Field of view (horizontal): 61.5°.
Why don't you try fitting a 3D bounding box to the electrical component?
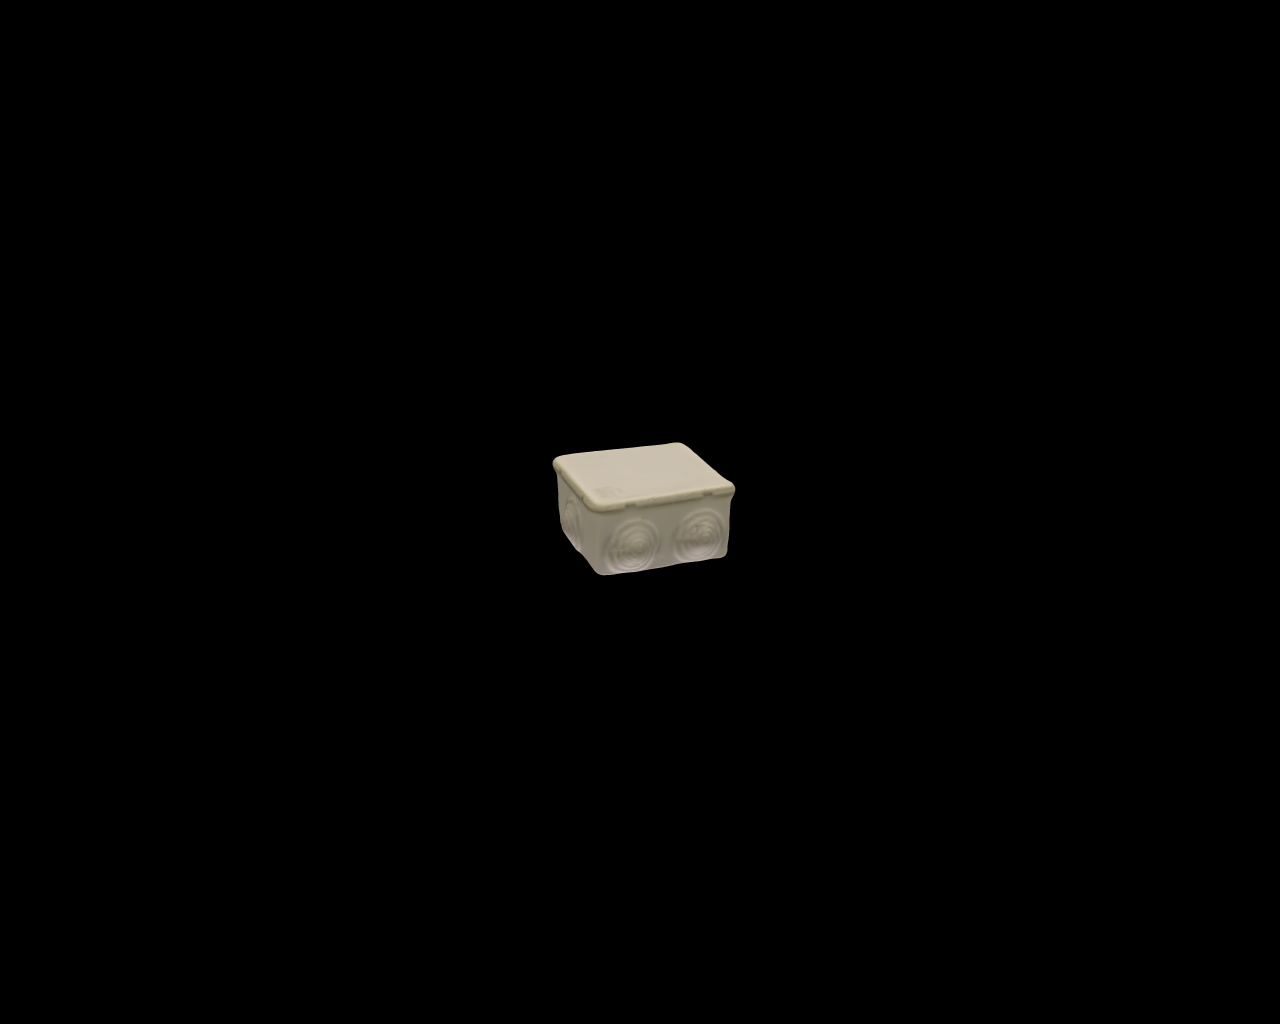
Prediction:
[{"bbox_3d":[0.001,-0.003,0.650,0.100,0.048,0.100,-8,24,-18],"label":"electrical component"}]
